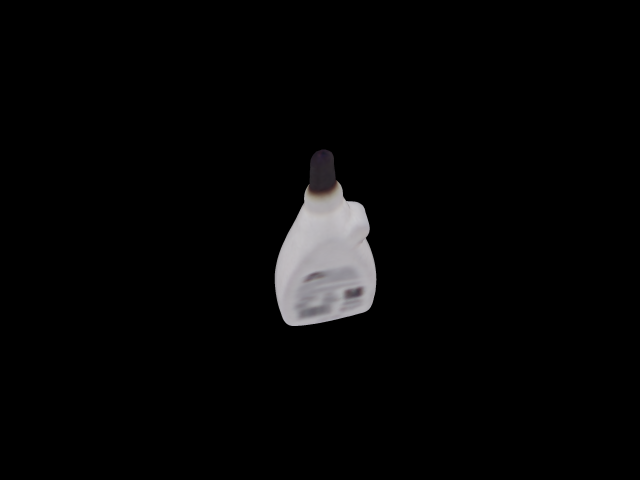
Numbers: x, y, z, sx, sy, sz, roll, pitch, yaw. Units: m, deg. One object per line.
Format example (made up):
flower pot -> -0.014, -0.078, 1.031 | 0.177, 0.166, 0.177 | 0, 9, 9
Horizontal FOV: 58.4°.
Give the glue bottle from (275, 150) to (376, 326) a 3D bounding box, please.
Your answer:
glue bottle -> 0.004, 0.001, 0.400 | 0.078, 0.173, 0.037 | -10, 54, -7
